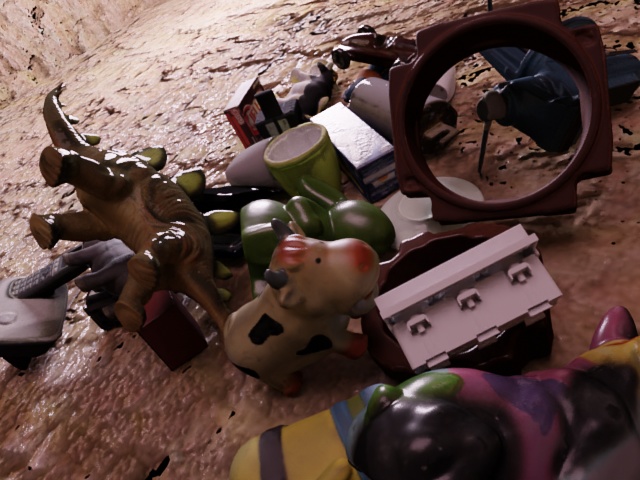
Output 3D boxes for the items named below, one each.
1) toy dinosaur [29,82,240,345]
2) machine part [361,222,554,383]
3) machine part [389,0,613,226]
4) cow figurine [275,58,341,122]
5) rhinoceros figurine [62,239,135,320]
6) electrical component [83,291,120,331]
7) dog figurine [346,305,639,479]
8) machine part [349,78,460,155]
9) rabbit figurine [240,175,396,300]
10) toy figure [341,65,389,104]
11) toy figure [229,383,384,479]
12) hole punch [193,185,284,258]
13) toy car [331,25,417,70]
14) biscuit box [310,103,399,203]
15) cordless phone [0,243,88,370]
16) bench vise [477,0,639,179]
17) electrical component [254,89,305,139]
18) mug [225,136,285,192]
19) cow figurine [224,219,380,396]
[{"bbox_3d":[-0.221,-0.045,0.617,0.105,0.472,0.198,-51,-17,26],"label":"toy dinosaur"},{"bbox_3d":[0.123,0.062,0.491,0.179,0.056,0.179,-18,38,15],"label":"machine part"},{"bbox_3d":[0.176,-0.119,0.539,0.201,0.201,0.087,-5,2,23],"label":"machine part"},{"bbox_3d":[-0.010,-0.273,0.971,0.098,0.068,0.167,13,55,35],"label":"cow figurine"},{"bbox_3d":[-0.257,0.016,0.680,0.112,0.073,0.191,-36,37,-8],"label":"rhinoceros figurine"},{"bbox_3d":[-0.241,0.054,0.734,0.134,0.058,0.115,-15,40,17],"label":"electrical component"},{"bbox_3d":[0.146,0.105,0.341,0.219,0.191,0.108,-49,-4,-18],"label":"dog figurine"},{"bbox_3d":[0.115,-0.182,0.773,0.079,0.079,0.243,-35,36,-10],"label":"machine part"},{"bbox_3d":[-0.001,-0.002,0.629,0.170,0.121,0.159,-8,30,-3],"label":"rabbit figurine"},{"bbox_3d":[0.097,-0.278,0.918,0.058,0.064,0.154,36,69,10],"label":"toy figure"},{"bbox_3d":[0.018,0.165,0.414,0.180,0.082,0.089,-32,40,-3],"label":"toy figure"},{"bbox_3d":[-0.127,-0.031,0.755,0.142,0.092,0.116,2,14,37],"label":"hole punch"},{"bbox_3d":[0.102,-0.307,0.867,0.202,0.053,0.089,29,68,39],"label":"toy car"},{"bbox_3d":[0.049,-0.131,0.767,0.063,0.059,0.203,-30,36,-2],"label":"biscuit box"},{"bbox_3d":[-0.368,0.077,0.744,0.184,0.088,0.147,-34,36,4],"label":"cordless phone"},{"bbox_3d":[0.256,-0.208,0.660,0.224,0.128,0.241,-24,54,-7],"label":"bench vise"},{"bbox_3d":[-0.067,-0.195,0.872,0.075,0.119,0.048,-17,38,19],"label":"electrical component"},{"bbox_3d":[-0.089,-0.117,0.825,0.107,0.080,0.109,-10,45,37],"label":"mug"},{"bbox_3d":[-0.020,0.058,0.467,0.195,0.127,0.085,-40,33,40],"label":"cow figurine"}]
